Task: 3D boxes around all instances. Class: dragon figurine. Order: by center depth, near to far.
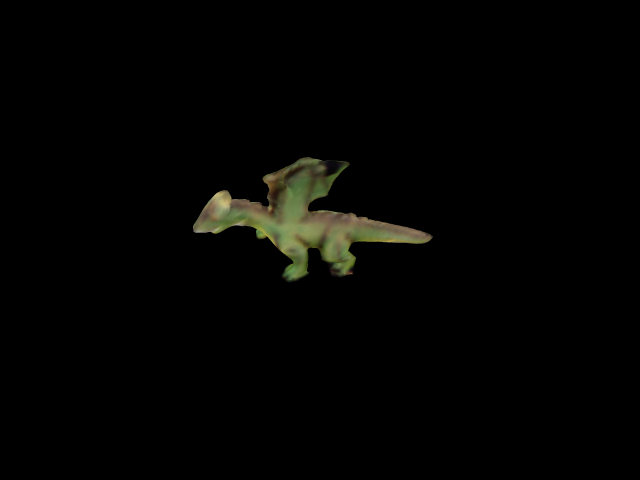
[{"bbox_3d":[0.003,-0.043,0.850,0.411,0.125,0.237,-8,-32,-5],"label":"dragon figurine"}]
